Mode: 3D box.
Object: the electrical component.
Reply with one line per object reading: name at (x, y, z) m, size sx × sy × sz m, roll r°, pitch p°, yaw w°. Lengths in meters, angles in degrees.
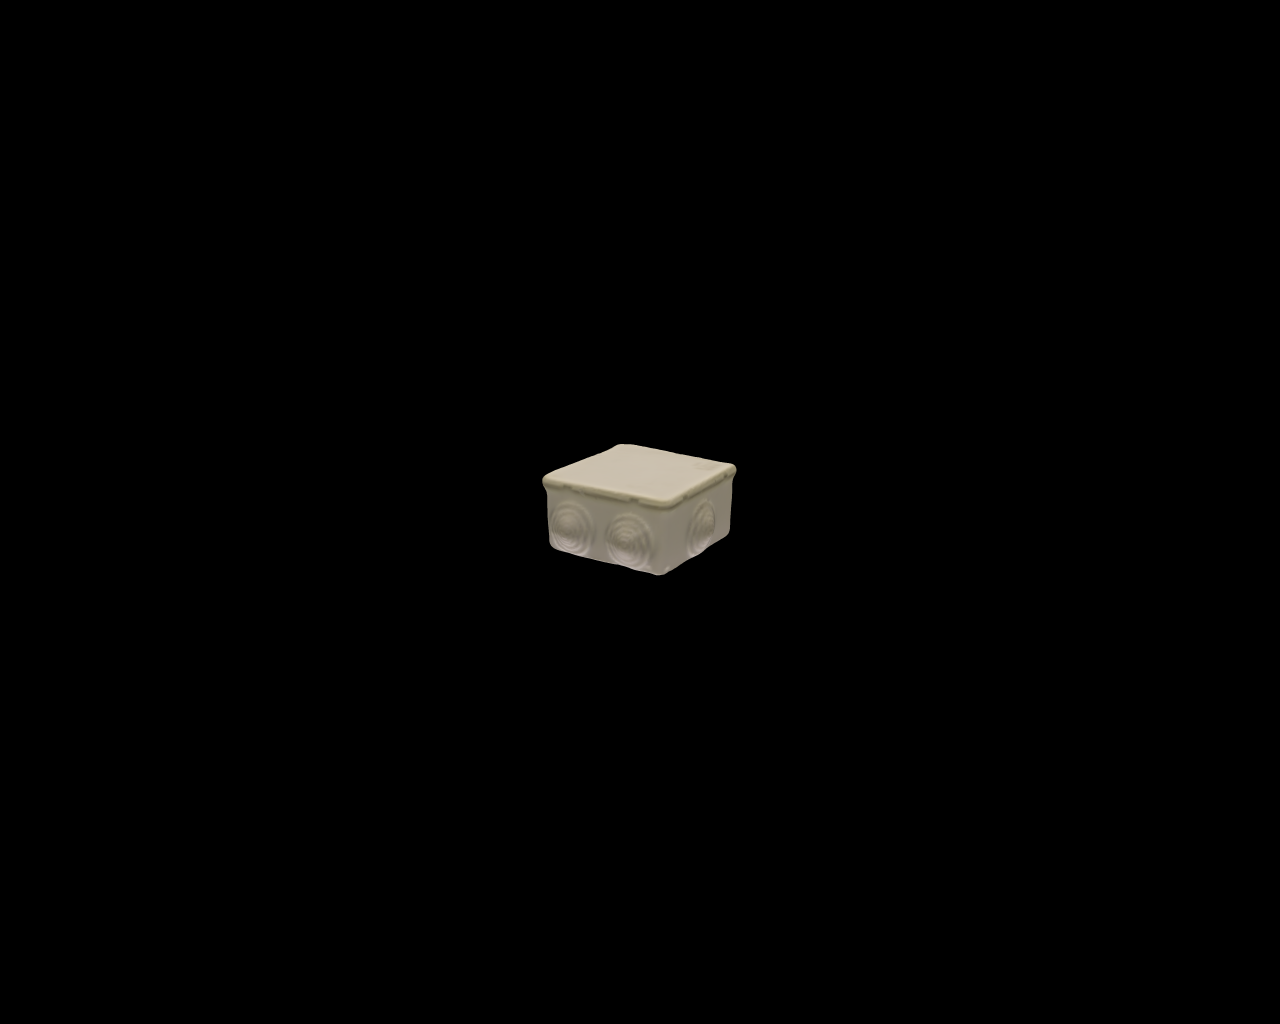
electrical component at (0.001, -0.003, 0.650) m, size 0.100 × 0.048 × 0.100 m, roll 12°, pitch 23°, yaw 31°
